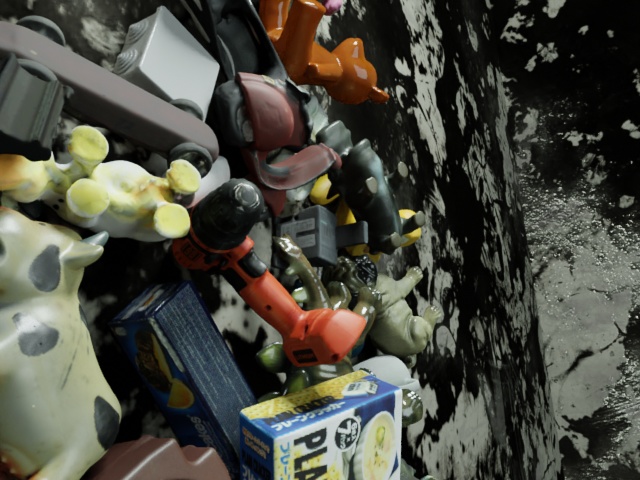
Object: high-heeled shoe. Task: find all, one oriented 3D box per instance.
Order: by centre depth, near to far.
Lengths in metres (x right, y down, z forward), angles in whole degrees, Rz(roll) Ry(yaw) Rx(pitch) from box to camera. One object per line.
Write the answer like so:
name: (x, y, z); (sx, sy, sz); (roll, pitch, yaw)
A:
high-heeled shoe: (-0.073, -0.203, 0.596); (0.086, 0.145, 0.248); (-44, 107, -13)

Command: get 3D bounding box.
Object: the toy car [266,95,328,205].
toy car: (-0.025, -0.130, 0.752); (0.073, 0.056, 0.202); (57, 37, -33)

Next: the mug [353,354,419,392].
mug: (0.082, 0.218, 0.783); (0.107, 0.110, 0.080); (-2, 91, -48)

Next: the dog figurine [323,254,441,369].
dog figurine: (0.084, 0.112, 0.816); (0.190, 0.121, 0.172); (9, 53, -52)

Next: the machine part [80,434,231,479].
machine part: (-0.137, 0.268, 0.392); (0.201, 0.087, 0.200); (-36, 107, -59)

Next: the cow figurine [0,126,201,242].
cow figurine: (-0.190, -0.041, 0.427); (0.167, 0.098, 0.068); (16, 70, -36)

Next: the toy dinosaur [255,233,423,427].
toy dinosaur: (0.019, 0.218, 0.643); (0.198, 0.105, 0.470); (-27, 101, -36)

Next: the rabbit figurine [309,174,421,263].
rabbit figurine: (0.056, -0.061, 0.842); (0.162, 0.122, 0.173); (19, 51, -46)

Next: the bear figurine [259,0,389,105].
bear figurine: (0.012, -0.258, 0.748); (0.196, 0.120, 0.131); (-4, 122, -35)

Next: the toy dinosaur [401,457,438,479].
toy dinosaur: (0.097, 0.473, 0.719); (0.192, 0.131, 0.405); (40, 52, -31)

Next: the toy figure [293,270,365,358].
toy figure: (0.006, 0.103, 0.731); (0.154, 0.058, 0.064); (53, 30, -30)

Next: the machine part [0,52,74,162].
machine part: (-0.236, -0.094, 0.336); (0.139, 0.039, 0.084); (16, 53, -23)

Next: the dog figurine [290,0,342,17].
dog figurine: (-0.054, -0.413, 0.748); (0.219, 0.109, 0.191); (47, 44, -39)

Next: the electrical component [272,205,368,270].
electrical component: (-0.001, -0.002, 0.690); (0.047, 0.119, 0.075); (25, 62, -55)

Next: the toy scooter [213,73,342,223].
toy scooter: (-0.041, -0.109, 0.612); (0.075, 0.135, 0.183); (-122, -161, -48)

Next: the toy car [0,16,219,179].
toy car: (-0.176, -0.113, 0.456); (0.202, 0.053, 0.089); (22, 36, -39)

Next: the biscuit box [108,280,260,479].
biscuit box: (-0.115, 0.139, 0.511); (0.063, 0.059, 0.202); (-52, 125, -52)

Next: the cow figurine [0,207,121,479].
cow figurine: (-0.195, 0.070, 0.374); (0.127, 0.086, 0.194); (-39, 117, -58)

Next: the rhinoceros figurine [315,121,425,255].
rhinoceros figurine: (0.059, -0.069, 0.710); (0.073, 0.112, 0.190); (-38, 108, -26)
